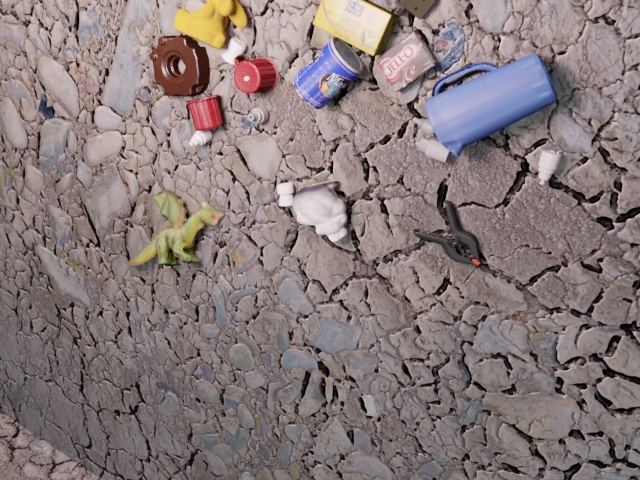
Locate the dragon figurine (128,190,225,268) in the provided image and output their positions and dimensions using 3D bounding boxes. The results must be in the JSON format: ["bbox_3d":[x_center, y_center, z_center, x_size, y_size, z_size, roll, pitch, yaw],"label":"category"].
[{"bbox_3d":[-0.473,-0.036,1.618,0.409,0.122,0.243,-5,89,26],"label":"dragon figurine"}]

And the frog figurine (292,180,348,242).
[{"bbox_3d":[0.004,-0.067,1.336,0.137,0.123,0.159,-15,90,11],"label":"frog figurine"}]
